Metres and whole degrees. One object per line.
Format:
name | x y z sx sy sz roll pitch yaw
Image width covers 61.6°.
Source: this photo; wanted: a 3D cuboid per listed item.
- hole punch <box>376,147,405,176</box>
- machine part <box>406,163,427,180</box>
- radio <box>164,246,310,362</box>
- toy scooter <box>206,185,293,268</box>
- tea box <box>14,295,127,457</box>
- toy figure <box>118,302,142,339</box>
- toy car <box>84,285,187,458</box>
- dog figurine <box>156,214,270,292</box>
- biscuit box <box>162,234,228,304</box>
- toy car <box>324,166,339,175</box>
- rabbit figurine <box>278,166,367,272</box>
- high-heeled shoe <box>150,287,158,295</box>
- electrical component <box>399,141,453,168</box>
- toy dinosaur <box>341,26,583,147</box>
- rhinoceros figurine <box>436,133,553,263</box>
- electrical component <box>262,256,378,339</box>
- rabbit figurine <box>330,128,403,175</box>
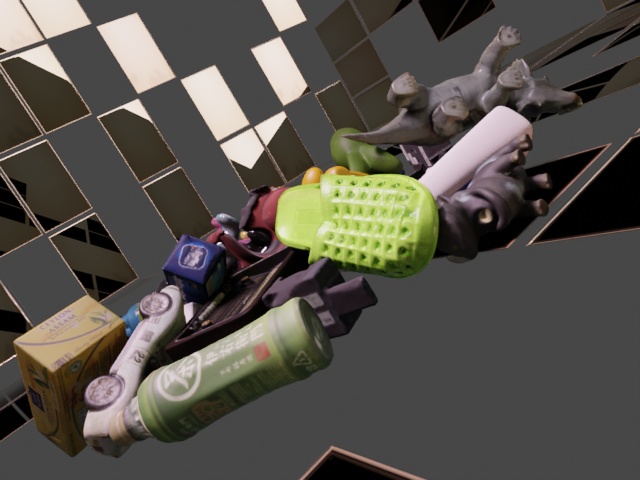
hole punch | 0.108 -0.120 1.149 0.142 0.092 0.116 -12 50 53
machine part | 0.143 -0.099 1.029 0.139 0.039 0.084 -32 5 -1
radio | -0.083 0.087 0.664 0.131 0.073 0.229 -26 10 20
toy scooter | -0.094 -0.012 0.817 0.075 0.135 0.184 -26 42 68
tea box | -0.284 0.162 0.632 0.098 0.068 0.169 -41 -29 -48
toy figure | -0.292 0.138 1.005 0.180 0.082 0.089 -24 28 -5
toy car | -0.200 0.140 0.607 0.056 0.073 0.202 13 46 8
dog figurine | -0.170 0.075 0.929 0.219 0.191 0.108 -67 20 -7
biscuit box | -0.171 0.066 0.766 0.202 0.063 0.059 103 -171 -62
toy car | 0.012 -0.073 1.082 0.109 0.103 0.162 -32 11 30
rabbit figurine | 0.018 -0.019 0.757 0.122 0.162 0.173 -49 0 -28
high-heeled shoe | -0.302 0.104 1.070 0.145 0.086 0.248 -13 -30 -44
electrical component | 0.205 -0.188 1.062 0.058 0.114 0.134 -30 12 -6
toy dinosaur | 0.216 -0.212 0.876 0.405 0.131 0.192 -19 -19 -4
rhinoceros figurine | 0.177 -0.046 0.572 0.112 0.073 0.190 -20 14 41
electrical component | 0.007 0.059 0.547 0.119 0.074 0.048 -29 10 32
rabbit figurine | 0.069 -0.102 0.877 0.121 0.170 0.159 -32 9 -2
